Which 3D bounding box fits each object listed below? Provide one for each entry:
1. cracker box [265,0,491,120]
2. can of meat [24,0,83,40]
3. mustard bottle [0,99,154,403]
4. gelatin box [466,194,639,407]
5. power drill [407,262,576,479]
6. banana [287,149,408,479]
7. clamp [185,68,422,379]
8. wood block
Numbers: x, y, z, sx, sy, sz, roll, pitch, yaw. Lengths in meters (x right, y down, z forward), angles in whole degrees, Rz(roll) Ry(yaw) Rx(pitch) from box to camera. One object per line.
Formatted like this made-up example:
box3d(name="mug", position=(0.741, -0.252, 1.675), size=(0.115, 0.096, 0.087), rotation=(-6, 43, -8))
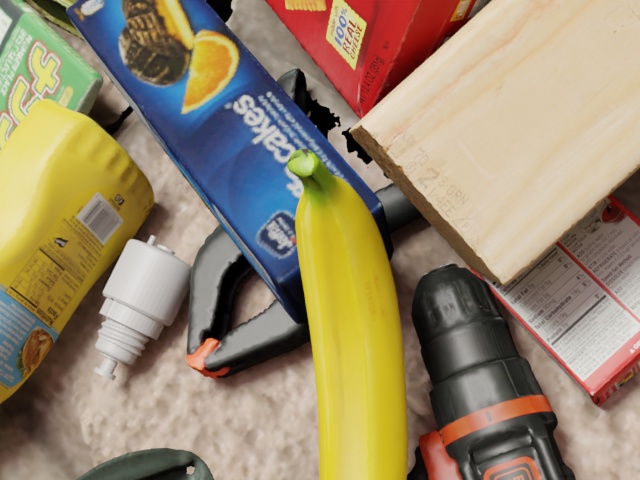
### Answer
box3d(name="cracker box", position=(0.013, -0.191, 0.535), size=(0.071, 0.164, 0.214), rotation=(-19, 60, -34))
box3d(name="can of meat", position=(-0.122, -0.161, 0.630), size=(0.102, 0.057, 0.084), rotation=(32, 82, 24))
box3d(name="mustard bottle", position=(-0.165, 0.028, 0.545), size=(0.058, 0.096, 0.191), rotation=(26, 73, 25))
box3d(name="gelatin box", position=(0.125, 0.020, 0.501), size=(0.073, 0.030, 0.089), rotation=(-43, 63, 2))
box3d(name="power drill", position=(0.022, 0.120, 0.487), size=(0.188, 0.057, 0.184), rotation=(-23, 67, 10))
box3d(name="banana", position=(0.010, 0.059, 0.436), size=(0.037, 0.069, 0.198), rotation=(-3, 99, 31))
box3d(name="clamp", position=(-0.004, 0.001, 0.547), size=(0.120, 0.039, 0.171), rotation=(21, 80, 28))
box3d(name="wood block", position=(0.119, -0.084, 0.457), size=(0.206, 0.091, 0.090), rotation=(-42, 93, 1))
